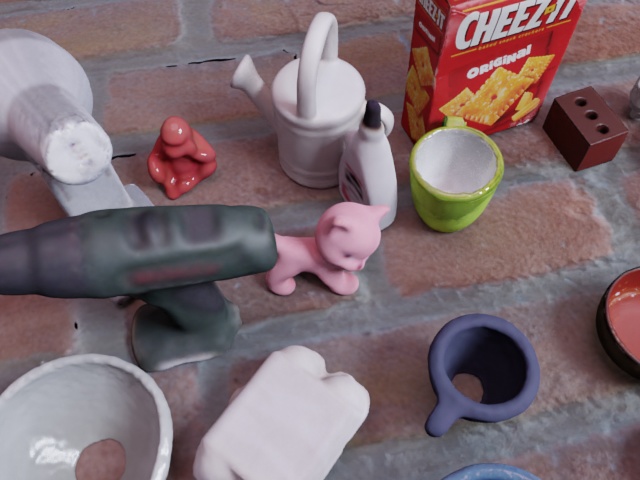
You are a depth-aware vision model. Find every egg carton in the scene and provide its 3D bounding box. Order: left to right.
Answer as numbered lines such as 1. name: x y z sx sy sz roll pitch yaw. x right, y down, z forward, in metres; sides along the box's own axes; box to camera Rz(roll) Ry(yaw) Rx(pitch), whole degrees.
1. egg carton: -0.033 0.168 0.500 0.107 0.069 0.150 32 66 18

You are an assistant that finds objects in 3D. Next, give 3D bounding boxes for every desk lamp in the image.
1. desk lamp: -0.237 -0.074 0.560 0.118 0.214 0.202 -38 66 -18

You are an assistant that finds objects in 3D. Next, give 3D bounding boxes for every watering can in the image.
1. watering can: -0.010 -0.150 0.609 0.173 0.194 0.101 -4 60 0

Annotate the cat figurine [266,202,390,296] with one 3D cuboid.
1. cat figurine: 0.005 0.002 0.566 0.128 0.118 0.067 -2 60 0

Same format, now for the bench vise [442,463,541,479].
1. bench vise: 0.155 0.196 0.393 0.207 0.220 0.121 -27 63 -13

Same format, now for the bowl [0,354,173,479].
1. bowl: -0.202 0.187 0.490 0.167 0.075 0.167 -1 60 1

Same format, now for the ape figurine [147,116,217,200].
1. ape figurine: -0.157 -0.101 0.644 0.077 0.092 0.076 1 60 2

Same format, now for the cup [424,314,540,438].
1. cup: 0.127 0.132 0.502 0.091 0.095 0.118 37 67 20

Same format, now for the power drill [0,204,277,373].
1. power drill: -0.147 0.042 0.494 0.229 0.208 0.075 -14 61 -6

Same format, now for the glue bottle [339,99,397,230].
1. glue bottle: 0.049 -0.079 0.580 0.037 0.173 0.078 -30 64 -15
